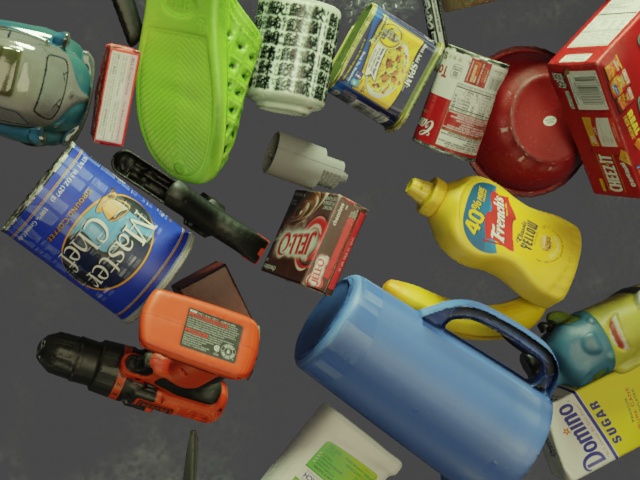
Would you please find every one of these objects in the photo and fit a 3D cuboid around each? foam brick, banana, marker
[{"bbox_3d":[-0.100,0.067,1.023,0.051,0.053,0.078,-28,100,-14],"label":"foam brick"},{"bbox_3d":[0.160,0.072,1.114,0.197,0.037,0.069,-2,63,-20],"label":"banana"},{"bbox_3d":[0.116,-0.234,1.094,0.020,0.020,0.121,-13,96,-16],"label":"marker"}]

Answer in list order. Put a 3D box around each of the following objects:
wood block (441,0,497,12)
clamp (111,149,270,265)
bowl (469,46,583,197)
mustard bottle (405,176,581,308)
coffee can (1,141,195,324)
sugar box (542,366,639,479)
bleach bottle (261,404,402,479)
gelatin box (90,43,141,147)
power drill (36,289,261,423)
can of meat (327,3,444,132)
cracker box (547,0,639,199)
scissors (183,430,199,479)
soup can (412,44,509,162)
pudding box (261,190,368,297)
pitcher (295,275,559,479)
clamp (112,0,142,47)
[{"bbox_3d":[0.225,-0.303,1.088,0.205,0.090,0.091,-17,97,-15],"label":"wood block"},{"bbox_3d":[-0.117,-0.029,0.996,0.039,0.120,0.171,-51,140,-1],"label":"clamp"},{"bbox_3d":[0.228,-0.125,1.114,0.162,0.055,0.162,-1,93,-16],"label":"bowl"},{"bbox_3d":[0.173,-0.012,1.094,0.191,0.058,0.096,27,62,-11],"label":"mustard bottle"},{"bbox_3d":[-0.199,-0.006,0.964,0.140,0.103,0.103,39,81,-15],"label":"coffee can"},{"bbox_3d":[0.320,0.183,1.159,0.176,0.048,0.093,-25,99,-16],"label":"sugar box"},{"bbox_3d":[-0.034,0.288,1.048,0.102,0.068,0.251,39,83,-10],"label":"bleach bottle"},{"bbox_3d":[-0.188,-0.133,0.972,0.030,0.073,0.089,9,99,-16],"label":"gelatin box"},{"bbox_3d":[-0.147,0.103,0.945,0.184,0.188,0.057,19,63,-18],"label":"power drill"},{"bbox_3d":[0.061,-0.172,1.061,0.084,0.057,0.102,30,84,-14],"label":"can of meat"},{"bbox_3d":[0.335,-0.172,1.093,0.213,0.072,0.164,-45,123,-26],"label":"cracker box"},{"bbox_3d":[-0.116,0.292,1.016,0.016,0.096,0.202,16,89,-52],"label":"scissors"},{"bbox_3d":[0.141,-0.137,1.067,0.068,0.068,0.102,15,103,-17],"label":"soup can"},{"bbox_3d":[-0.007,0.001,1.017,0.039,0.114,0.090,26,85,-21],"label":"pudding box"},{"bbox_3d":[0.105,0.133,1.050,0.242,0.145,0.149,35,59,-12],"label":"pitcher"},{"bbox_3d":[-0.229,-0.296,0.978,0.164,0.036,0.210,9,93,-18],"label":"clamp"}]
